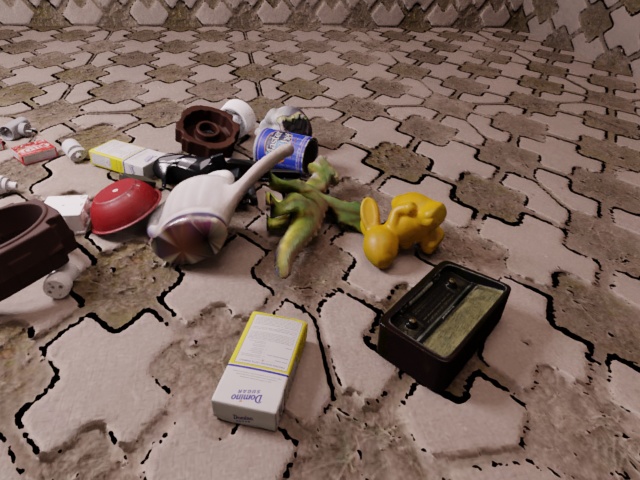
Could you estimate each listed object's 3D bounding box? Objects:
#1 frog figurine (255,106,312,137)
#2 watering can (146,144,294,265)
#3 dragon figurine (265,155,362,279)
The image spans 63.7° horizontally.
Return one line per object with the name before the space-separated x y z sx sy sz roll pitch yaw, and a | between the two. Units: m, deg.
frog figurine | -0.102 -0.310 1.452 0.136 0.124 0.160 33 -13 -31
watering can | -0.207 -0.074 1.016 0.346 0.102 0.230 -23 37 15
dragon figurine | 0.003 -0.055 1.092 0.243 0.119 0.420 3 41 -14
